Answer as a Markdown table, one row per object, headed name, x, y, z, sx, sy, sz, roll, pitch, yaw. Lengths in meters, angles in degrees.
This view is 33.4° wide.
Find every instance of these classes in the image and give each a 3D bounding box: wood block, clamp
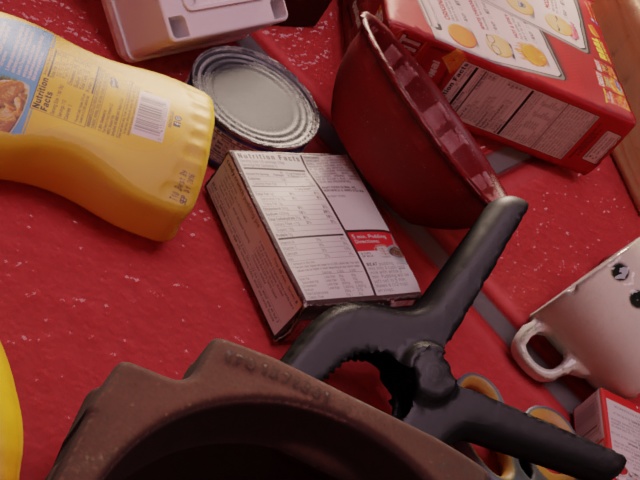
| name | x | y | z | sx | sy | sz | roll | pitch | yaw |
| --- | --- | --- | --- | --- | --- | --- | --- | --- | --- |
| wood block | 0.291 | -0.117 | 0.893 | 0.090 | 0.090 | 0.206 | 11 | 47 | -27 |
| clamp | 0.053 | 0.061 | 0.555 | 0.209 | 0.036 | 0.164 | -6 | 73 | -24 |

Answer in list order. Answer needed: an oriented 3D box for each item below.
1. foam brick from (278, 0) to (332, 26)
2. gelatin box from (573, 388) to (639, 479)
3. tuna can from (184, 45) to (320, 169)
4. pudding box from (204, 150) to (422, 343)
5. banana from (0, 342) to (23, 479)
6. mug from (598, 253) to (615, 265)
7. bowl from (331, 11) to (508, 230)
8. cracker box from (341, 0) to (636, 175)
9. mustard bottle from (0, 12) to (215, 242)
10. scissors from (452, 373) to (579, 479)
| name | x | y | z | sx | sy | sz | roll | pitch | yaw |
| --- | --- | --- | --- | --- | --- | --- | --- | --- | --- |
| foam brick | -0.031 | -0.189 | 0.760 | 0.078 | 0.051 | 0.053 | -6 | 56 | -40 |
| gelatin box | 0.186 | 0.139 | 0.618 | 0.073 | 0.030 | 0.089 | 26 | 41 | -15 |
| tuna can | -0.045 | -0.078 | 0.656 | 0.086 | 0.034 | 0.086 | 19 | 43 | -20 |
| pudding box | -0.004 | 0.001 | 0.608 | 0.089 | 0.039 | 0.113 | -2 | 52 | -38 |
| banana | -0.185 | 0.030 | 0.455 | 0.198 | 0.037 | 0.069 | 41 | 59 | 7 |
| mug | 0.242 | 0.035 | 0.724 | 0.081 | 0.093 | 0.117 | -19 | 33 | -39 |
| bowl | 0.056 | -0.062 | 0.670 | 0.162 | 0.055 | 0.162 | 48 | 17 | -20 |
| cracker box | 0.122 | -0.153 | 0.821 | 0.213 | 0.072 | 0.164 | 18 | 42 | -20 |
| mustard bottle | -0.153 | -0.071 | 0.553 | 0.191 | 0.058 | 0.096 | 21 | 48 | -18 |
| scissors | 0.122 | 0.159 | 0.564 | 0.096 | 0.016 | 0.202 | 6 | 49 | -31 |
